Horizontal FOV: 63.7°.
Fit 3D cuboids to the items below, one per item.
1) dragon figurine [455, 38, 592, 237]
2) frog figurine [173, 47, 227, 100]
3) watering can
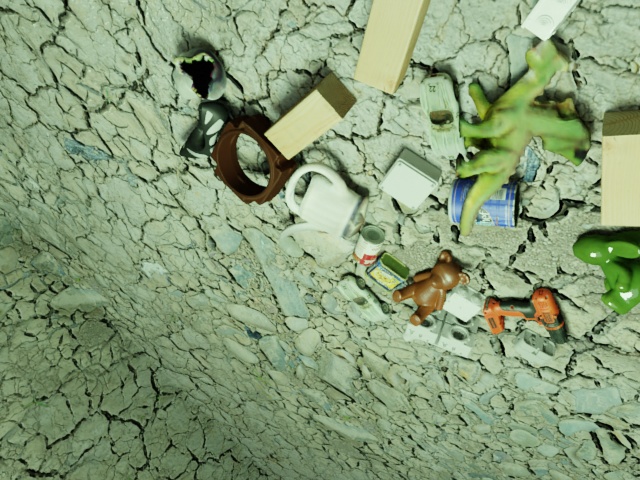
[{"bbox_3d":[0.395,-0.183,1.005,0.243,0.124,0.402,4,120,21],"label":"dragon figurine"},{"bbox_3d":[-0.299,-0.403,1.280,0.136,0.123,0.160,34,176,-15],"label":"frog figurine"},{"bbox_3d":[0.004,-0.070,1.393,0.225,0.106,0.339,27,142,4],"label":"watering can"}]
